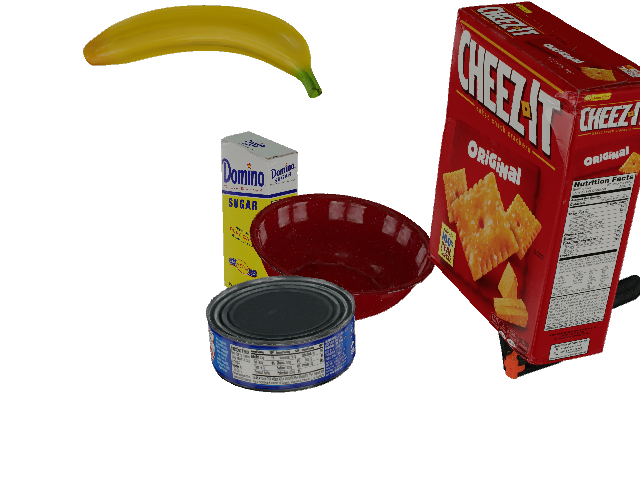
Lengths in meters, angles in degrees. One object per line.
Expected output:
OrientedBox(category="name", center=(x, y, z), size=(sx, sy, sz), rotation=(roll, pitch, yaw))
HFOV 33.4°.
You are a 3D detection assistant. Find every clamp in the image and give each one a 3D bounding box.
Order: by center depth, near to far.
OrientedBox(category="clamp", center=(0.220, 0.064, 1.043), size=(0.171, 0.039, 0.120), rotation=(-35, 43, -29))

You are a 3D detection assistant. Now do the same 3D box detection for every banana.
OrientedBox(category="banana", center=(-0.093, -0.164, 0.878), size=(0.198, 0.069, 0.037), rotation=(7, -35, 2))

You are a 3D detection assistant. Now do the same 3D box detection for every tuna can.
OrientedBox(category="tuna can", center=(-0.022, 0.053, 0.615), size=(0.086, 0.034, 0.086), rotation=(-2, 23, 1))

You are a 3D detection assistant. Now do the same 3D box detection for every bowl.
OrientedBox(category="bowl", center=(0.016, 0.022, 0.925), size=(0.162, 0.055, 0.162), rotation=(7, 31, -4))

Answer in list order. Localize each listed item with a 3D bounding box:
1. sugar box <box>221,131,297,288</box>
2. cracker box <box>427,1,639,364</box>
OrientedBox(category="sugar box", center=(-0.067, -0.020, 1.148), size=(0.048, 0.176, 0.093), rotation=(-18, 28, -33))
OrientedBox(category="cracker box", center=(0.149, -0.043, 0.770), size=(0.072, 0.214, 0.164), rotation=(-10, 33, -20))
